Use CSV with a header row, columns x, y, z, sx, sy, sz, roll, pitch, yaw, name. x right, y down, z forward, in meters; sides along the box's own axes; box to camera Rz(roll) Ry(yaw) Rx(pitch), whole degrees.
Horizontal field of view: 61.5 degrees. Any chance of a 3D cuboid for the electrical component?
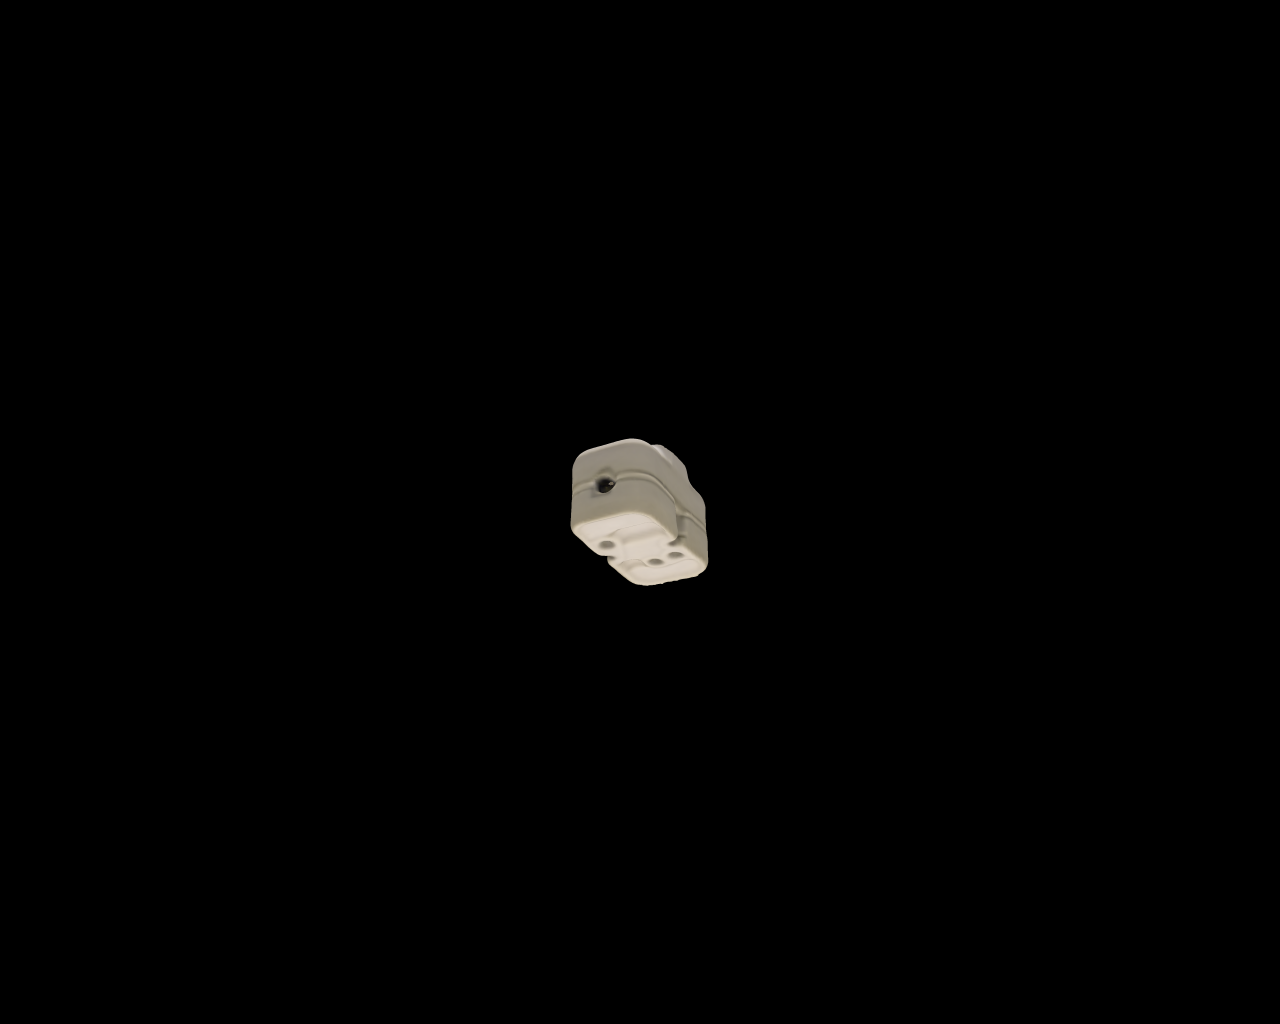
x,y,z,sx,sy,sz,roll,pitch,yaw,name
0.001,-0.003,0.650,0.053,0.059,0.095,-14,-32,24,electrical component
